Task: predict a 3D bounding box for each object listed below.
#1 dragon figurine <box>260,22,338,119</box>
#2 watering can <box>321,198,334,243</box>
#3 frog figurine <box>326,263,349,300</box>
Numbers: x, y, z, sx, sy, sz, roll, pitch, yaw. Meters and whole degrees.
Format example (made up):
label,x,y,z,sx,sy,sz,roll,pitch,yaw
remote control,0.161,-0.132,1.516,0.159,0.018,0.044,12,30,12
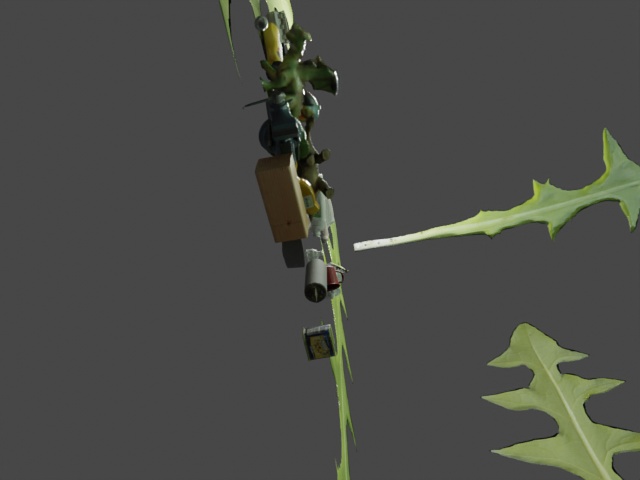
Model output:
label,x,y,z,sx,sy,sz,roll,pitch,yaw
dragon figurine,-0.058,-0.483,1.660,0.124,0.243,0.403,-100,176,-65
watering can,0.007,-0.112,2.227,0.351,0.104,0.222,-94,172,-78
frog figurine,0.051,0.189,2.334,0.160,0.123,0.136,-63,178,-7
